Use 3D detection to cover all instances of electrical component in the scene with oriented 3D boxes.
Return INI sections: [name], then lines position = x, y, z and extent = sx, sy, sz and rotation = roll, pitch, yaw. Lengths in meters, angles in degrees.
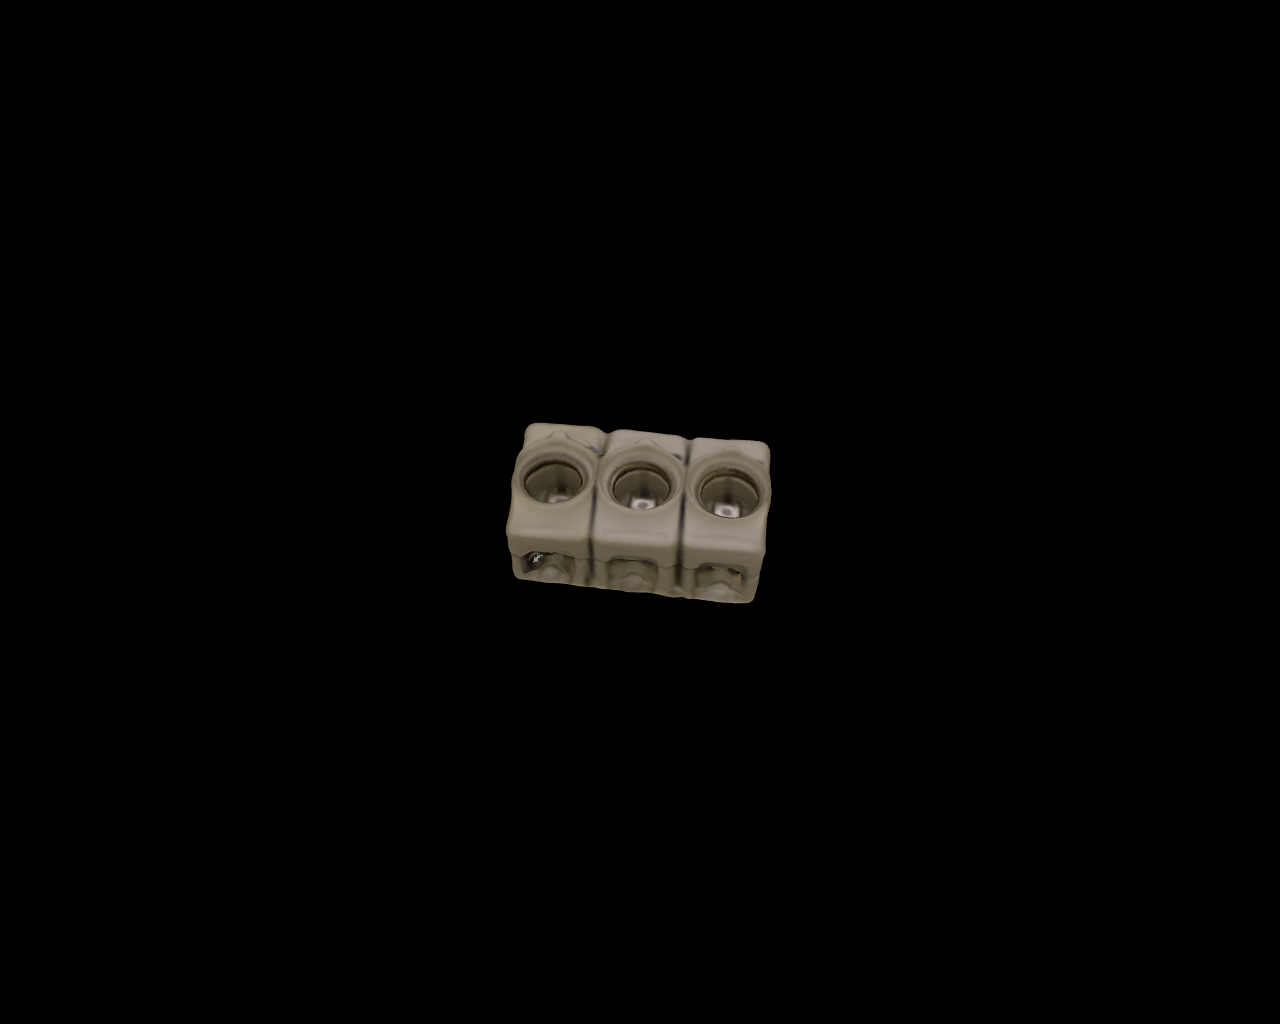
[electrical component]
position = 0.001, -0.003, 0.650
extent = 0.150, 0.090, 0.061
rotation = 5, -37, 4
